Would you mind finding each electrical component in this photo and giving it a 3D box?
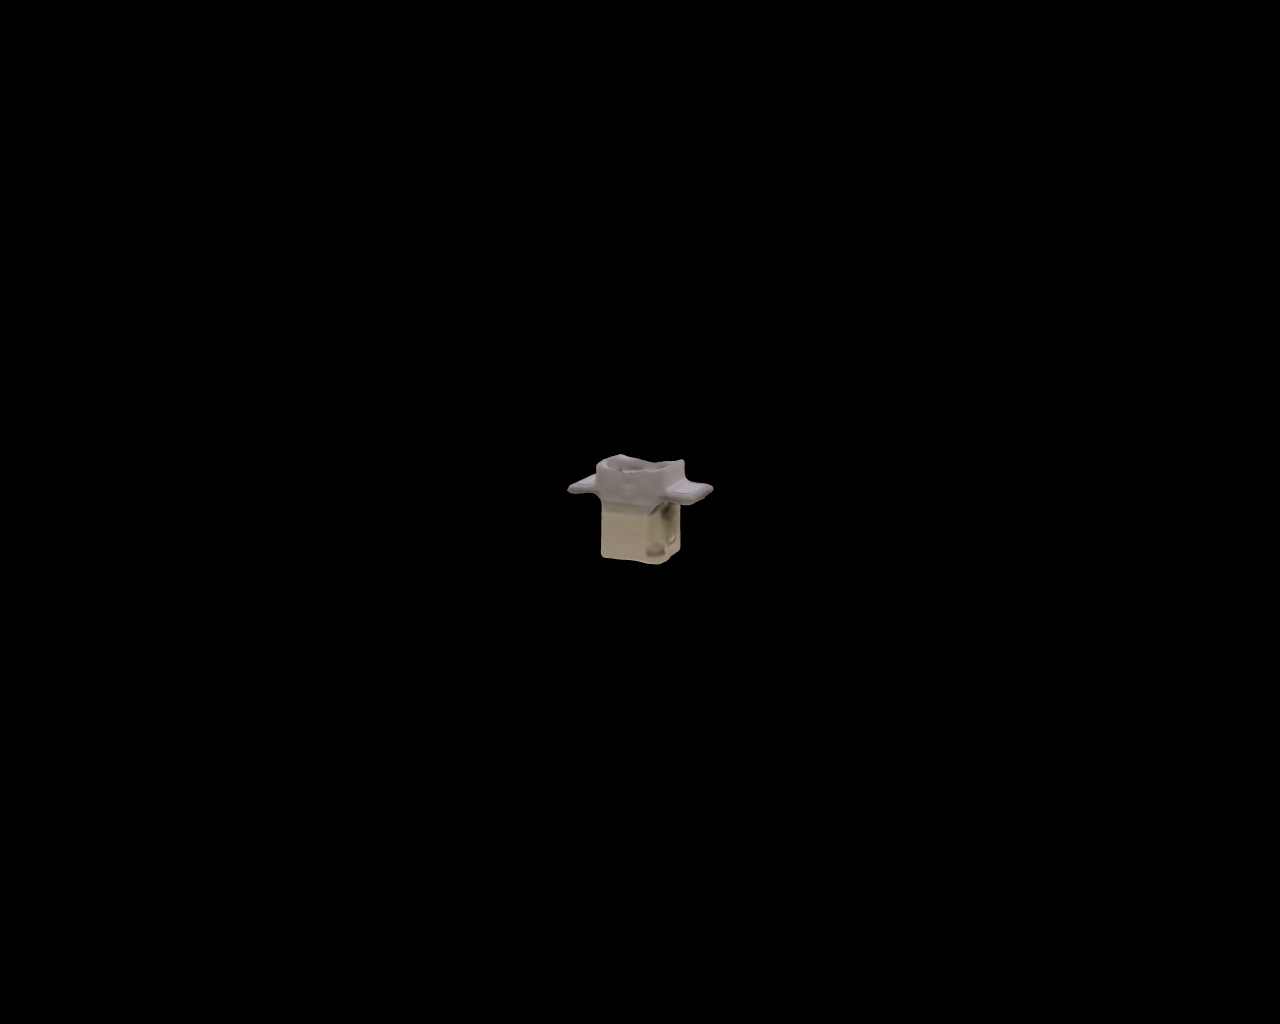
[{"bbox_3d":[0.001,-0.003,0.650,0.081,0.063,0.042,6,16,22],"label":"electrical component"}]
